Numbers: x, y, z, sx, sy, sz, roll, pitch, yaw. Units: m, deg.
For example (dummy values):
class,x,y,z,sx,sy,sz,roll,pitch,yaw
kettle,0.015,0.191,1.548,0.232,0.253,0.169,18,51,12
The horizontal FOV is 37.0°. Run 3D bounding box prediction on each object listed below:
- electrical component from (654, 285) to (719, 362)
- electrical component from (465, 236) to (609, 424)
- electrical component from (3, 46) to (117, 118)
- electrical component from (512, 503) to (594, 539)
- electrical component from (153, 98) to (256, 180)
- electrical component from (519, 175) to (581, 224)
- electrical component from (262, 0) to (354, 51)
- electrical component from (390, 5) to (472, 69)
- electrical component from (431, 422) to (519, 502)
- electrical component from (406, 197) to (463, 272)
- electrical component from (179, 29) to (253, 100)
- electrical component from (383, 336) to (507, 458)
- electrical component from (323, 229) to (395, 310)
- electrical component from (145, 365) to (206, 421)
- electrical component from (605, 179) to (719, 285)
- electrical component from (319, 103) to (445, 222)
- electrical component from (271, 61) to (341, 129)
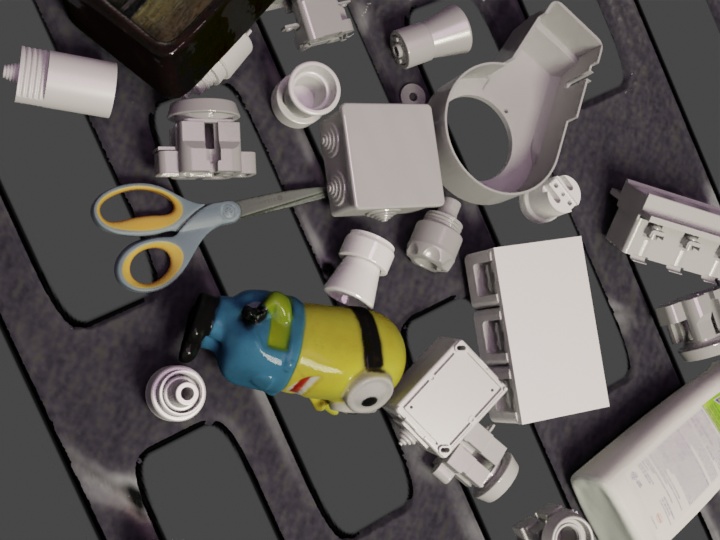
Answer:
class,x,y,z,sx,sy,sz,roll,pitch,yaw
electrical component,0.321,0.051,1.009,0.078,0.058,0.057,-18,88,-22
electrical component,0.152,0.052,0.938,0.089,0.062,0.150,-8,87,-22
electrical component,-0.230,-0.144,0.820,0.081,0.043,0.043,7,81,-20
electrical component,0.170,0.230,0.929,0.066,0.055,0.048,-26,94,-22
electrical component,-0.123,-0.103,0.850,0.078,0.058,0.057,-2,88,-22
electrical component,0.171,-0.065,0.968,0.040,0.046,0.040,2,83,-21
electrical component,-0.038,-0.221,0.905,0.081,0.042,0.063,-19,95,-22
electrical component,0.060,-0.201,0.942,0.065,0.044,0.044,-23,93,-17
electrical component,0.101,0.164,0.916,0.055,0.048,0.066,41,71,-5
electrical component,0.068,-0.032,0.925,0.043,0.043,0.062,28,74,-17
electrical component,-0.121,-0.168,0.867,0.040,0.040,0.078,40,72,-13
electrical component,0.063,0.110,0.902,0.096,0.061,0.061,-46,101,-11
electrical component,0.000,0.000,0.894,0.045,0.045,0.055,28,75,-17
electrical component,-0.138,0.094,0.819,0.043,0.062,0.043,2,83,-21
electrical component,0.296,-0.034,1.000,0.121,0.078,0.063,14,108,-20
electrical component,0.017,-0.091,0.902,0.100,0.048,0.099,-5,84,-31
electrical component,-0.046,-0.143,0.886,0.045,0.055,0.045,2,83,-21
